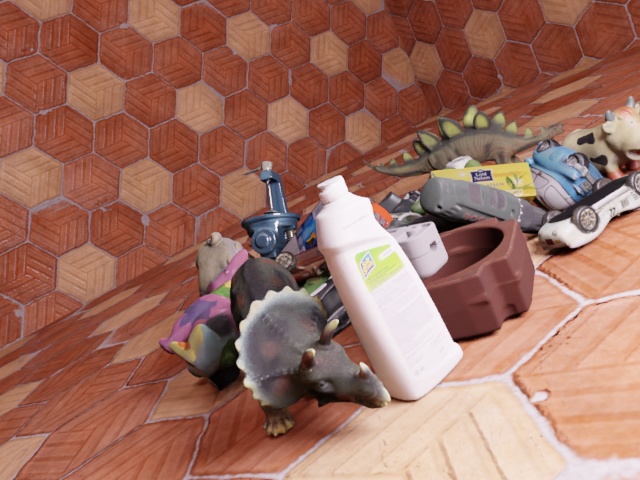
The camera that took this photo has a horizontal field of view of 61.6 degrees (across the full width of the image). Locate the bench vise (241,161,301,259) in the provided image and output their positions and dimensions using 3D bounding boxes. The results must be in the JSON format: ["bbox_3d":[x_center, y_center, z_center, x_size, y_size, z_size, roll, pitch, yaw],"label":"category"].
[{"bbox_3d":[-0.087,-0.041,1.114,0.129,0.240,0.223,-13,-9,24],"label":"bench vise"}]

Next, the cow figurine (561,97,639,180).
[{"bbox_3d":[0.505,-0.171,0.942,0.085,0.127,0.195,-31,10,-11],"label":"cow figurine"}]

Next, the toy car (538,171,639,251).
[{"bbox_3d":[0.402,-0.045,0.780,0.202,0.056,0.073,-28,6,-20],"label":"toy car"}]

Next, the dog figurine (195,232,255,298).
[{"bbox_3d":[-0.207,0.103,1.024,0.121,0.172,0.190,-8,38,28],"label":"dog figurine"}]

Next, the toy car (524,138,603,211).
[{"bbox_3d":[0.411,-0.099,0.924,0.103,0.109,0.162,-46,19,15],"label":"toy car"}]

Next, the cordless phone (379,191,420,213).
[{"bbox_3d":[0.237,-0.068,1.217,0.184,0.088,0.146,-7,17,25],"label":"cordless phone"}]

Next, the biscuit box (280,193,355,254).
[{"bbox_3d":[-0.002,-0.003,0.952,0.063,0.059,0.202,1,-34,-34],"label":"biscuit box"}]

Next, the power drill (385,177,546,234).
[{"bbox_3d":[0.225,-0.020,0.869,0.232,0.086,0.207,16,-23,-31],"label":"power drill"}]

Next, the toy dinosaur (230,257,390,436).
[{"bbox_3d":[-0.061,0.093,0.689,0.131,0.191,0.405,-19,33,-13],"label":"toy dinosaur"}]

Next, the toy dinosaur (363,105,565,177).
[{"bbox_3d":[0.328,-0.203,1.277,0.472,0.198,0.105,-17,11,29],"label":"toy dinosaur"}]

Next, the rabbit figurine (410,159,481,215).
[{"bbox_3d":[0.271,-0.084,1.089,0.159,0.121,0.170,-44,20,12],"label":"rabbit figurine"}]

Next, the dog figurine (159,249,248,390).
[{"bbox_3d":[-0.155,0.123,0.901,0.192,0.108,0.219,0,49,56],"label":"dog figurine"}]

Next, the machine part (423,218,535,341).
[{"bbox_3d":[0.179,0.056,0.728,0.202,0.087,0.201,-20,12,30],"label":"machine part"}]

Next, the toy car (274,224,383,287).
[{"bbox_3d":[0.016,0.028,0.897,0.202,0.053,0.089,-22,-30,1],"label":"toy car"}]

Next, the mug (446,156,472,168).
[{"bbox_3d":[0.320,-0.131,1.197,0.081,0.107,0.110,-26,14,-12],"label":"mug"}]

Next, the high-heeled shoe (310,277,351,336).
[{"bbox_3d":[0.037,0.108,0.832,0.249,0.086,0.145,-22,21,17],"label":"high-heeled shoe"}]

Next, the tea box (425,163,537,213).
[{"bbox_3d":[0.274,-0.077,0.938,0.170,0.068,0.098,-6,-24,-2],"label":"tea box"}]
